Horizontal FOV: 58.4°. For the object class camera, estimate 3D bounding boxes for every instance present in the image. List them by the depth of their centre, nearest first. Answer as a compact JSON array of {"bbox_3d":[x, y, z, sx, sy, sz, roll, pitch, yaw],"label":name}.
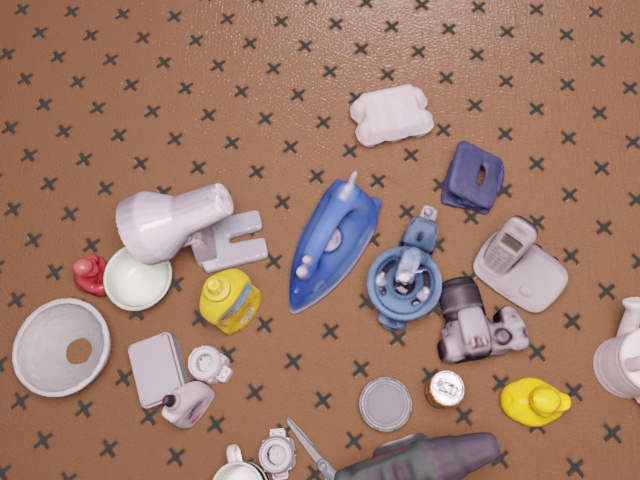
[{"bbox_3d":[0.259,0.127,0.948,0.143,0.101,0.137,-11,71,1],"label":"camera"}]

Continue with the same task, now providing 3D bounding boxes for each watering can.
[{"bbox_3d":[0.494,0.176,0.866,0.101,0.194,0.172,-30,72,-5],"label":"watering can"}]

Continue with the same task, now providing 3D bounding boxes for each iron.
[{"bbox_3d":[0.009,0.004,0.986,0.118,0.141,0.258,26,76,12],"label":"iron"}]

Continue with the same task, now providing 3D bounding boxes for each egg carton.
[{"bbox_3d":[0.136,-0.236,1.094,0.150,0.069,0.107,-13,71,0],"label":"egg carton"}]

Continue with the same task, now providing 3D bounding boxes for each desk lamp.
[{"bbox_3d":[-0.210,-0.023,0.973,0.203,0.213,0.118,-14,71,0],"label":"desk lamp"}]

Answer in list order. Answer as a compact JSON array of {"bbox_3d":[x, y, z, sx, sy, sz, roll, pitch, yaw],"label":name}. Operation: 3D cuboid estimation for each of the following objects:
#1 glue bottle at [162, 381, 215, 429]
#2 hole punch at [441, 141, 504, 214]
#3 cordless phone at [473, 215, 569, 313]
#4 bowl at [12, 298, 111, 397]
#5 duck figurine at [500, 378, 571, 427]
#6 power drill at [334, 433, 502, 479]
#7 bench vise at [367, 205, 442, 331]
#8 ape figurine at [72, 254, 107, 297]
[{"bbox_3d":[-0.217,0.258,0.902,0.037,0.173,0.078,30,76,13],"label":"glue bottle"},{"bbox_3d":[0.279,-0.113,1.031,0.101,0.091,0.109,14,73,9],"label":"hole punch"},{"bbox_3d":[0.336,0.035,0.929,0.147,0.185,0.094,34,77,14],"label":"cordless phone"},{"bbox_3d":[-0.433,0.189,0.992,0.167,0.075,0.167,-1,72,4],"label":"bowl"},{"bbox_3d":[0.344,0.255,0.908,0.104,0.086,0.077,2,72,5],"label":"duck figurine"},{"bbox_3d":[0.135,0.328,0.834,0.229,0.208,0.075,-19,71,-2],"label":"power drill"},{"bbox_3d":[0.137,0.030,0.926,0.121,0.220,0.207,2,72,5],"label":"bench vise"},{"bbox_3d":[-0.410,0.059,1.024,0.076,0.092,0.078,-6,71,3],"label":"ape figurine"}]
